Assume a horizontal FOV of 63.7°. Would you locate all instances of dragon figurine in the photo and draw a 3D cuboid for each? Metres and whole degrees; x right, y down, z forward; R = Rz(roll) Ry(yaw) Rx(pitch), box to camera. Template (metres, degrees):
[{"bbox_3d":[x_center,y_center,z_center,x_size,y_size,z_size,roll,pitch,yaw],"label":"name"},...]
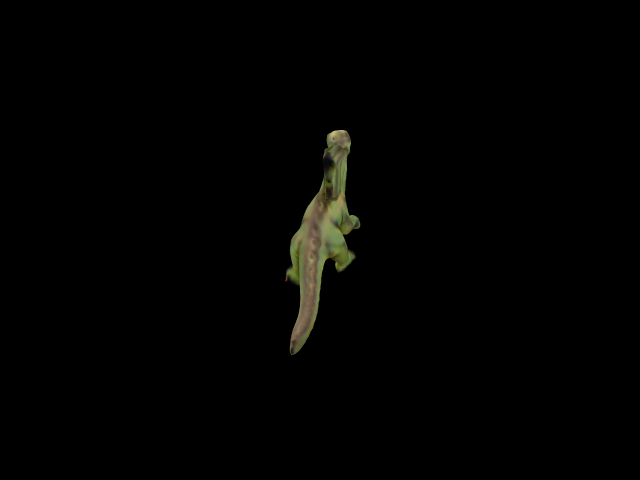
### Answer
[{"bbox_3d":[0.003,-0.043,0.850,0.122,0.237,0.420,5,42,6],"label":"dragon figurine"}]
